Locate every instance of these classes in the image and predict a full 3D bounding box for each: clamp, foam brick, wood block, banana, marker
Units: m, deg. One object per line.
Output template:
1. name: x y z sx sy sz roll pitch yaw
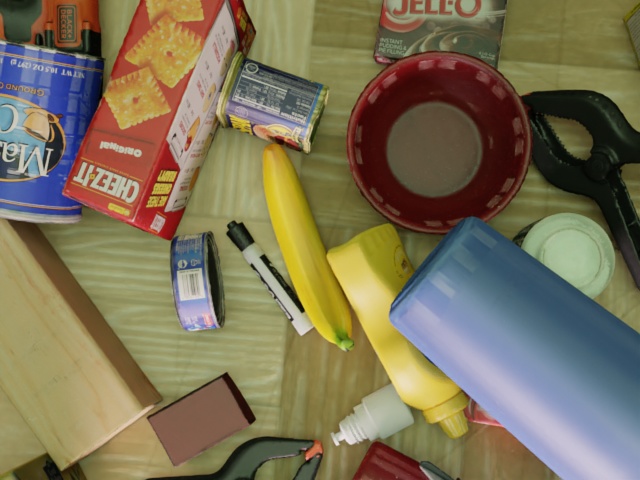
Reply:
1. clamp: -0.066 0.237 0.939 0.171 0.039 0.120 -25 87 -1
2. foam brick: -0.104 0.157 0.939 0.078 0.053 0.051 -29 85 -2
3. wood block: -0.240 0.086 0.929 0.090 0.091 0.206 -37 86 -1
4. clamp: 0.256 -0.073 0.917 0.210 0.036 0.165 46 130 21
5. banana: -0.009 0.011 0.941 0.037 0.070 0.198 -17 74 -21
6. marker: -0.045 0.032 0.964 0.020 0.020 0.121 -36 86 -2

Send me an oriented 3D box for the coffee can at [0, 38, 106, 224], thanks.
1. coffee can: -0.241 -0.092 0.893 0.103 0.103 0.140 11 97 2

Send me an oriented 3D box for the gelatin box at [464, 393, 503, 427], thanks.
1. gelatin box: 0.162 0.121 0.947 0.073 0.030 0.089 9 85 2

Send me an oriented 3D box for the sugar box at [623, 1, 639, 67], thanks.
1. sugar box: 0.322 -0.131 0.931 0.048 0.093 0.176 -18 86 -1

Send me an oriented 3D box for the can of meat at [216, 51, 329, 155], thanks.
1. can of meat: -0.040 -0.117 0.935 0.084 0.102 0.057 19 86 0

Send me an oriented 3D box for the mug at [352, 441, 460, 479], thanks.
1. mug: 0.058 0.236 0.915 0.081 0.093 0.117 28 102 8

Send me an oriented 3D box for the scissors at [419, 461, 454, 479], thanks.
1. scissors: 0.156 0.223 0.897 0.096 0.016 0.201 -40 121 -18

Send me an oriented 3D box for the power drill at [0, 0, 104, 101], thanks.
1. power drill: -0.290 -0.164 0.967 0.187 0.057 0.184 0 89 -1

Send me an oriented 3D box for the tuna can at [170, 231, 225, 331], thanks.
1. tuna can: -0.106 0.036 0.932 0.034 0.086 0.086 -7 86 2

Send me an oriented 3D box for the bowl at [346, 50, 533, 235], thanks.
1. bowl: 0.104 -0.084 0.949 0.162 0.055 0.162 0 88 2

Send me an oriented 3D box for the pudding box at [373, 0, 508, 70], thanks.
1. pudding box: 0.110 -0.199 0.968 0.113 0.039 0.090 9 86 2

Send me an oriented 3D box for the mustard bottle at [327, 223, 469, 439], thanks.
1. mustard bottle: 0.076 0.082 0.919 0.058 0.096 0.191 -28 86 20

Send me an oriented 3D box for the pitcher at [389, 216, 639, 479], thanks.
1. pitcher: 0.174 0.098 0.839 0.243 0.144 0.149 39 115 3

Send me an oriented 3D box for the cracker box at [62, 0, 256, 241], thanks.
1. cracker box: -0.131 -0.116 0.905 0.072 0.164 0.213 22 86 5
